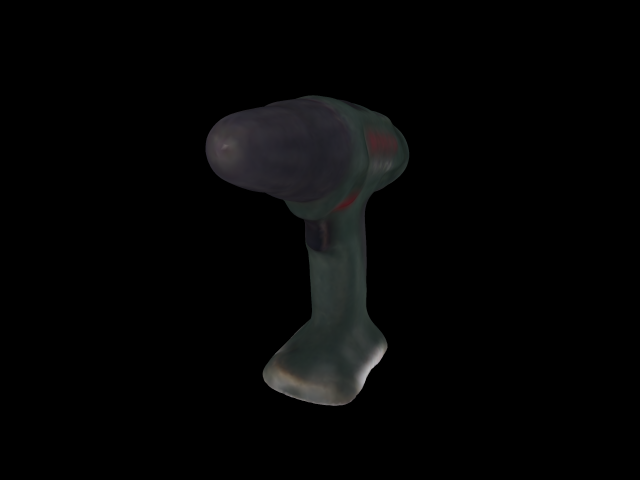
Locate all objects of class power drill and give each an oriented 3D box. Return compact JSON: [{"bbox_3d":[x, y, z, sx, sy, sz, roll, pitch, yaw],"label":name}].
[{"bbox_3d":[0.004,0.001,0.400,0.075,0.208,0.230,9,24,22],"label":"power drill"}]
